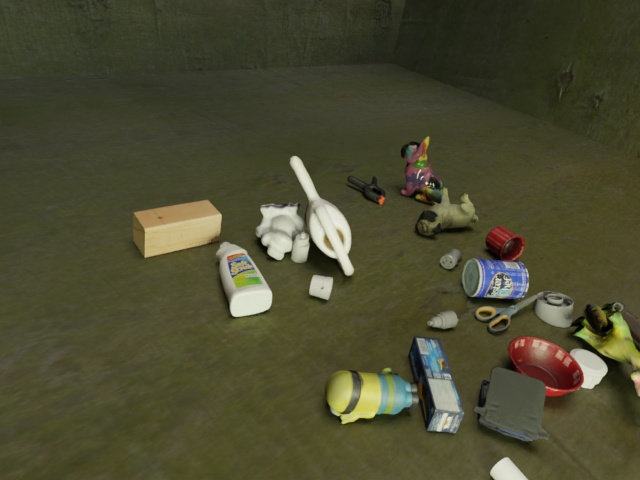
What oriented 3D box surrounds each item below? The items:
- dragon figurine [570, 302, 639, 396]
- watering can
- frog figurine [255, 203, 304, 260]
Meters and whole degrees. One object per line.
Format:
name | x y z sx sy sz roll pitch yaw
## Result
dragon figurine | 0.725 0.265 1.206 0.245 0.120 0.411 50 23 17
watering can | 0.004 -0.069 1.370 0.104 0.345 0.226 -26 10 -1
frog figurine | -0.109 -0.015 1.429 0.137 0.120 0.162 6 65 -24
